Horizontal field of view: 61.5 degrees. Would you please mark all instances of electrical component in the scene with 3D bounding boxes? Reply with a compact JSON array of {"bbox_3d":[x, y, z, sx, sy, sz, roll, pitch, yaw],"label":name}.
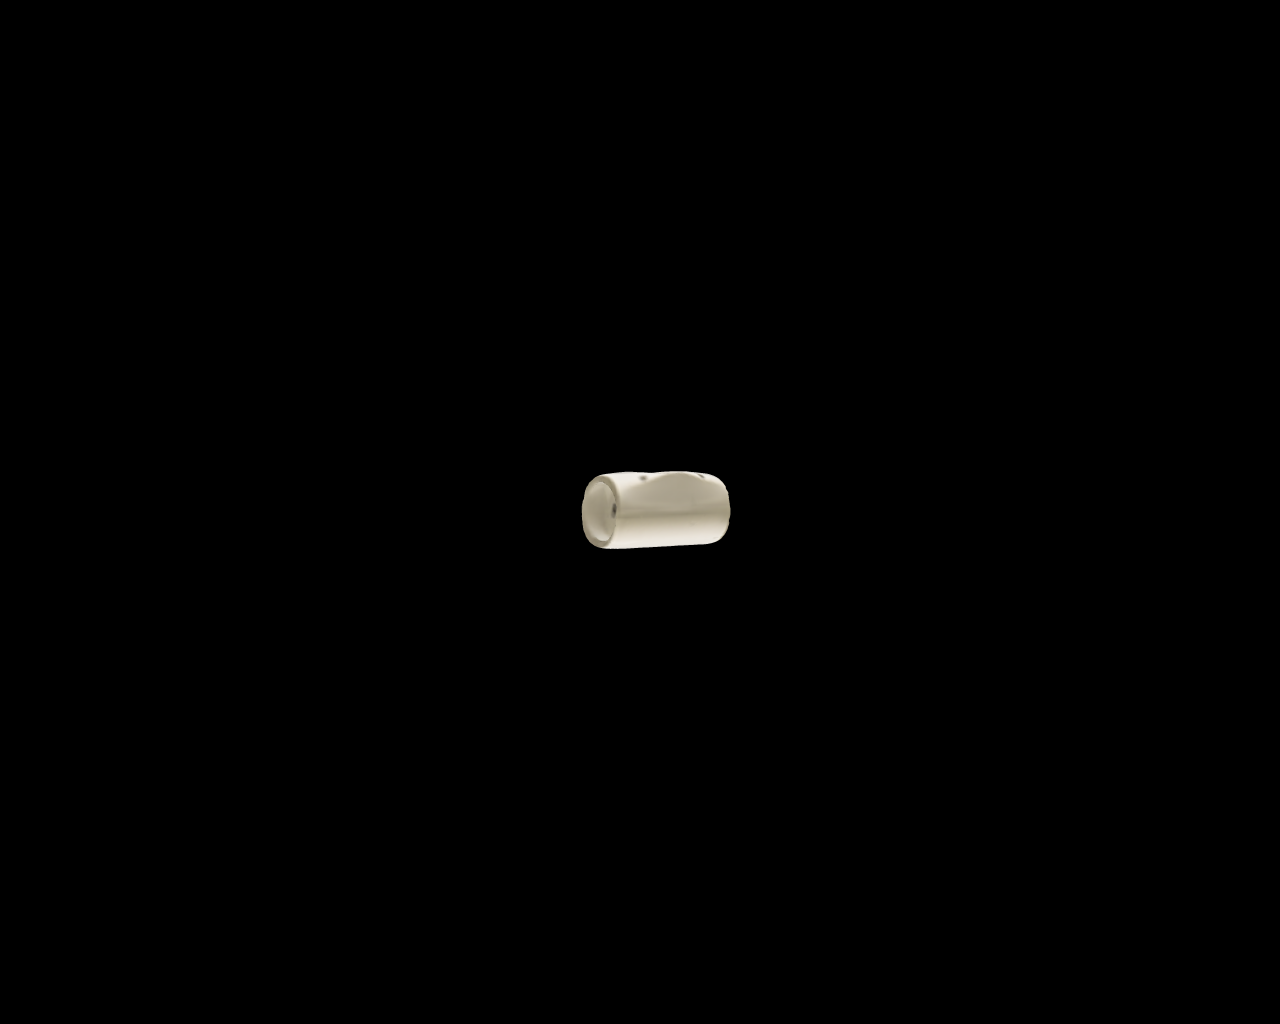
[{"bbox_3d":[0.001,-0.003,0.650,0.077,0.043,0.079,-2,4,-31],"label":"electrical component"}]
